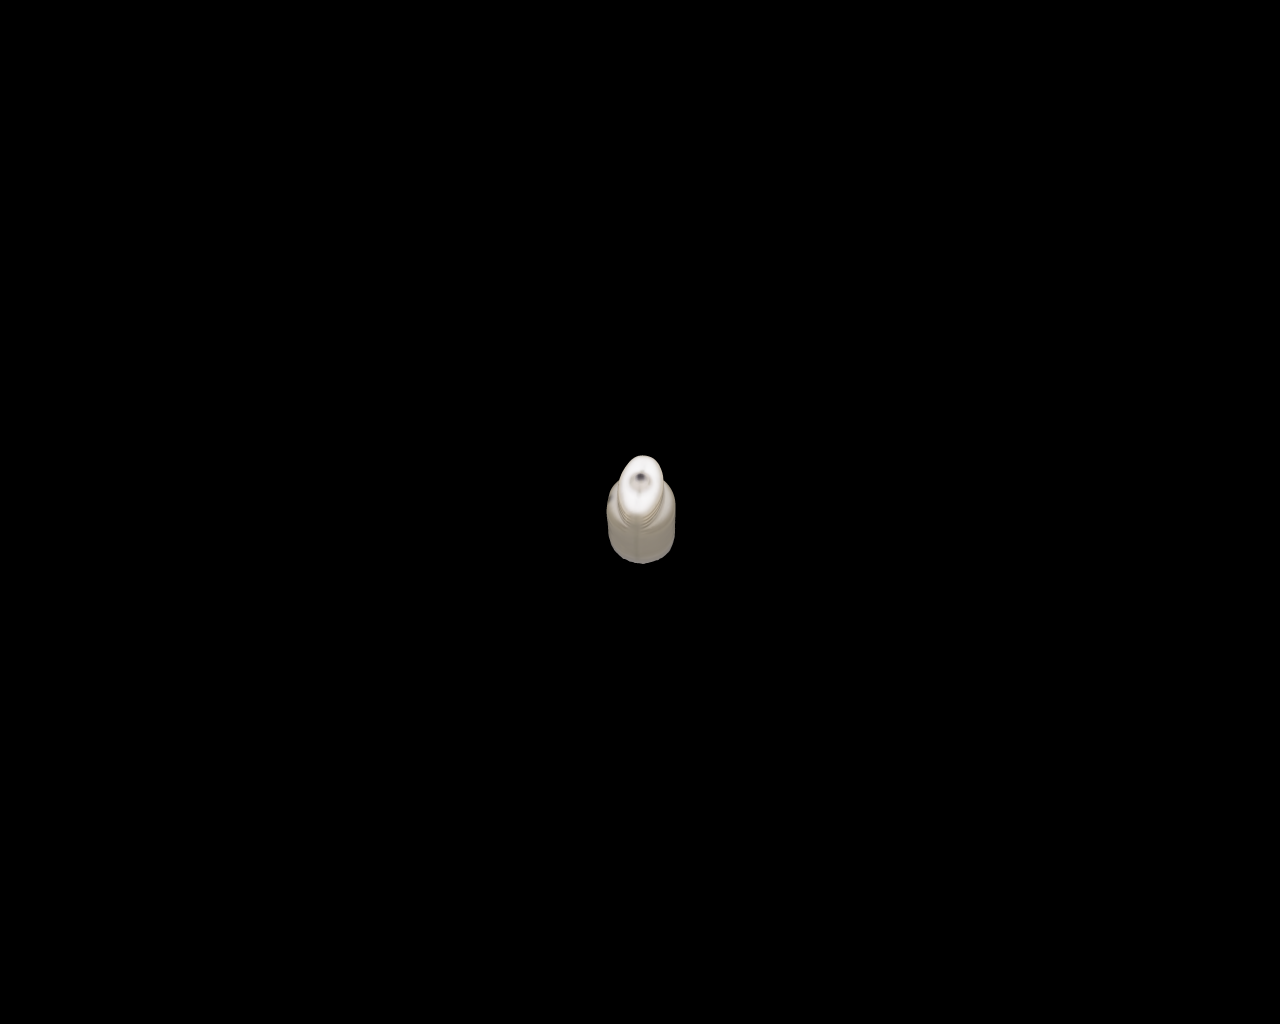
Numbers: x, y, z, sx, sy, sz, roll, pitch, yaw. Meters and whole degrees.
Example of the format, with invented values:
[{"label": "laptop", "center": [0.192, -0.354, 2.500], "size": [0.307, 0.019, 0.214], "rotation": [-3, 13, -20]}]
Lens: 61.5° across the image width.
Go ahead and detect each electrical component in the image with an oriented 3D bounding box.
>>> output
[{"label": "electrical component", "center": [0.001, -0.003, 0.650], "size": [0.043, 0.043, 0.080], "rotation": [0, -27, 0]}]
